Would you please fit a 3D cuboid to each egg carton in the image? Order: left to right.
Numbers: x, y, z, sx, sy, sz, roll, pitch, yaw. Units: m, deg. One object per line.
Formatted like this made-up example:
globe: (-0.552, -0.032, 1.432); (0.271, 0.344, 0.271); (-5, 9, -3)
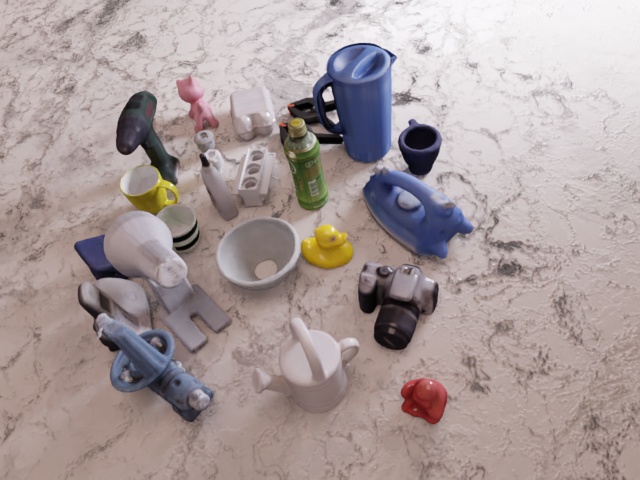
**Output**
egg carton: (-0.167, -0.316, 1.408); (0.107, 0.069, 0.150); (-15, 52, -1)

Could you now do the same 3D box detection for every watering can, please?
watering can: (-0.021, 0.199, 0.914); (0.173, 0.194, 0.100); (-42, 57, -20)

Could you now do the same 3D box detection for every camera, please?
camera: (0.126, 0.114, 1.012); (0.142, 0.101, 0.137); (13, 57, 19)

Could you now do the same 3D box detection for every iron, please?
iron: (0.171, -0.081, 1.125); (0.119, 0.142, 0.257); (-41, 57, -20)

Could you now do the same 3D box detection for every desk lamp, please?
desk lamp: (-0.279, 0.067, 1.047); (0.118, 0.214, 0.202); (-41, 57, -20)

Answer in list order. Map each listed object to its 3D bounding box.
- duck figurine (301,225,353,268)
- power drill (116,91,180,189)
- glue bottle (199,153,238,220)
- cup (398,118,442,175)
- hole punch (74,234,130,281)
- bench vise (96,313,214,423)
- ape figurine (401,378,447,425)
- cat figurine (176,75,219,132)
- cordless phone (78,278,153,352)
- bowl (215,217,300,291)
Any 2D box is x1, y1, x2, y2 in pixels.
duck figurine: (0.010, 0.004, 1.125); (0.104, 0.086, 0.077); (3, 54, 12)
power drill: (-0.386, -0.214, 1.281); (0.075, 0.209, 0.229); (-10, 52, 3)
glue bottle: (-0.222, -0.119, 1.203); (0.037, 0.173, 0.078); (-34, 55, -15)
cup: (0.211, -0.196, 1.235); (0.091, 0.095, 0.117); (-13, 52, 0)
hole punch: (-0.434, 0.030, 1.179); (0.101, 0.091, 0.108); (-39, 56, -19)
bench vise: (-0.268, 0.198, 0.942); (0.207, 0.220, 0.121); (9, 55, 16)
ape figurine: (0.168, 0.248, 0.909); (0.076, 0.092, 0.077); (-24, 53, -8)
cat figurine: (-0.312, -0.352, 1.430); (0.067, 0.118, 0.127); (-25, 53, -9)
cordless phone: (-0.386, 0.109, 1.052); (0.094, 0.185, 0.147); (-22, 53, -7)
bowl: (-0.116, 0.039, 1.128); (0.167, 0.075, 0.167); (-5, 53, 6)
